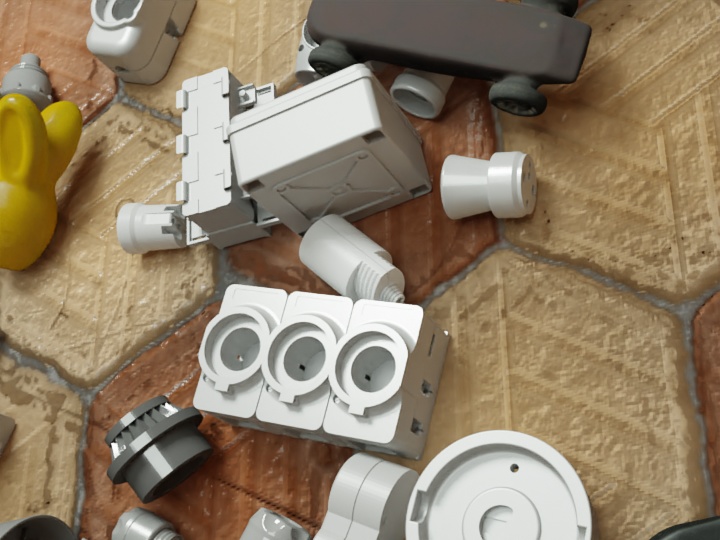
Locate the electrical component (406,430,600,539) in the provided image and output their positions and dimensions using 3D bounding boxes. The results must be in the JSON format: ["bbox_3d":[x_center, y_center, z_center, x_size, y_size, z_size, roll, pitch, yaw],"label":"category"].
[{"bbox_3d":[0.087,0.153,0.628,0.108,0.060,0.108,-9,65,21],"label":"electrical component"}]

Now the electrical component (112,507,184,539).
[{"bbox_3d":[-0.137,0.187,0.733,0.061,0.035,0.035,19,78,27],"label":"electrical component"}]

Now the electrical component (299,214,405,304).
[{"bbox_3d":[0.000,0.000,0.745,0.081,0.043,0.043,38,88,32],"label":"electrical component"}]

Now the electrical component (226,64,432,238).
[{"bbox_3d":[-0.019,-0.079,0.750,0.109,0.109,0.056,-21,64,16],"label":"electrical component"}]

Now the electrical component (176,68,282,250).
[{"bbox_3d":[-0.104,-0.086,0.819,0.079,0.063,0.121,-14,63,19],"label":"electrical component"}]

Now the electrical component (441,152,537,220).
[{"bbox_3d":[0.088,-0.057,0.728,0.055,0.045,0.045,-1,68,24],"label":"electrical component"}]

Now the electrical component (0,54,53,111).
[{"bbox_3d":[-0.295,-0.163,0.952,0.048,0.048,0.062,-16,56,18],"label":"electrical component"}]

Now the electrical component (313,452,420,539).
[{"bbox_3d":[0.009,0.187,0.655,0.074,0.052,0.138,15,76,29],"label":"electrical component"}]

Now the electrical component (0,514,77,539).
[{"bbox_3d":[-0.240,0.218,0.730,0.064,0.099,0.099,-10,64,28],"label":"electrical component"}]

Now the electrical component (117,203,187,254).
[{"bbox_3d":[-0.159,-0.033,0.836,0.046,0.040,0.040,-2,67,17],"label":"electrical component"}]

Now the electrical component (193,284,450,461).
[{"bbox_3d":[-0.028,0.066,0.718,0.150,0.062,0.089,6,71,27],"label":"electrical component"}]

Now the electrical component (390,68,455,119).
[{"bbox_3d":[0.049,-0.140,0.786,0.040,0.040,0.046,19,73,30],"label":"electrical component"}]

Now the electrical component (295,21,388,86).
[{"bbox_3d":[-0.001,-0.172,0.819,0.079,0.044,0.077,14,75,29],"label":"electrical component"}]

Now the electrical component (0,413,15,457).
[{"bbox_3d":[-0.311,0.119,0.810,0.056,0.089,0.050,15,75,29],"label":"electrical component"}]

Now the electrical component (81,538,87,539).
[{"bbox_3d":[-0.179,0.221,0.732,0.066,0.048,0.055,18,69,30],"label":"electrical component"}]

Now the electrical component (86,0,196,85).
[{"bbox_3d":[-0.188,-0.215,0.916,0.054,0.059,0.095,12,74,28],"label":"electrical component"}]

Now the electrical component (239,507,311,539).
[{"bbox_3d":[-0.062,0.188,0.692,0.043,0.043,0.062,24,81,31],"label":"electrical component"}]
